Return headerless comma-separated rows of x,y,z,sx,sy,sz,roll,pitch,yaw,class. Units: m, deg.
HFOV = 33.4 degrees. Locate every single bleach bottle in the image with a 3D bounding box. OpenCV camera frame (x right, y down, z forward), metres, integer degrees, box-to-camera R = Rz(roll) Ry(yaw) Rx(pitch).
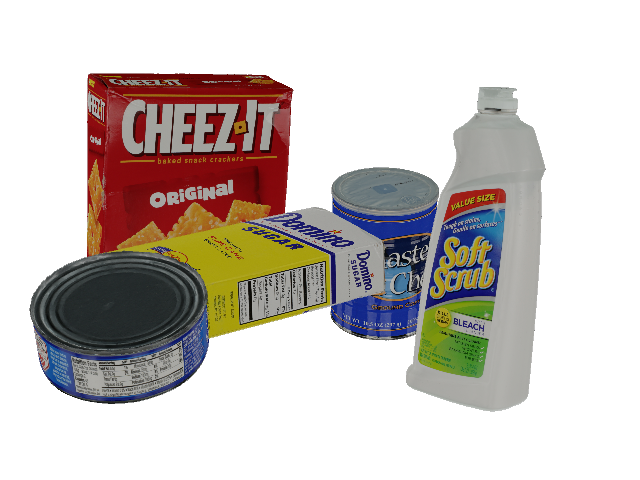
0.127,0.003,0.856,0.103,0.251,0.067,12,15,41,bleach bottle

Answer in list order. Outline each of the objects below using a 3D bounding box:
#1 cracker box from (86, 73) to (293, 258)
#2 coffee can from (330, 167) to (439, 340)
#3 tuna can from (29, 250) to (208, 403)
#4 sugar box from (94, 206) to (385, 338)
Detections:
-0.114,-0.032,0.915,0.164,0.214,0.072,-4,20,-26,cracker box
0.061,0.012,1.047,0.103,0.140,0.103,0,26,0,coffee can
-0.098,0.042,0.528,0.086,0.034,0.086,0,32,0,tuna can
-0.053,0.022,0.724,0.176,0.048,0.093,-16,26,-27,sugar box
